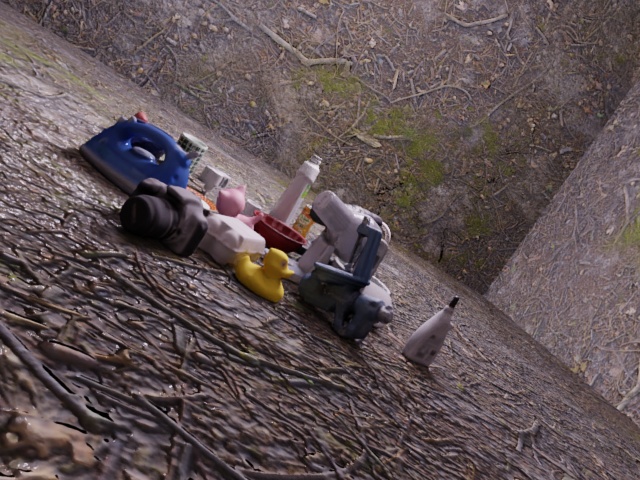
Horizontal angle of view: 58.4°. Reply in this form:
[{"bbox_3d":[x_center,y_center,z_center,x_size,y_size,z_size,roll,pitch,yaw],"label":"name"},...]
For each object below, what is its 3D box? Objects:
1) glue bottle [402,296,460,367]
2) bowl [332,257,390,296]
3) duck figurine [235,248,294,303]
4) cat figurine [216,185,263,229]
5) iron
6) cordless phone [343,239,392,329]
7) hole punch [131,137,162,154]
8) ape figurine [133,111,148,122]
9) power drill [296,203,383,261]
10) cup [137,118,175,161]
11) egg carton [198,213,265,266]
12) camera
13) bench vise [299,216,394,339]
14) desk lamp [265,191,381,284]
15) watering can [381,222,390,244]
[{"bbox_3d":[0.256,0.196,1.261,0.078,0.173,0.037,28,10,-32],"label":"glue bottle"},{"bbox_3d":[0.088,0.116,1.426,0.167,0.074,0.167,32,9,-5],"label":"bowl"},{"bbox_3d":[-0.098,0.054,1.058,0.104,0.086,0.077,33,9,-2],"label":"duck figurine"},{"bbox_3d":[-0.187,-0.063,1.279,0.128,0.117,0.067,29,10,-27],"label":"cat figurine"},{"bbox_3d":[-0.370,-0.179,1.179,0.258,0.141,0.119,35,9,11],"label":"iron"},{"bbox_3d":[0.119,0.095,1.287,0.148,0.185,0.094,30,9,-21],"label":"cordless phone"},{"bbox_3d":[-0.433,-0.219,1.345,0.101,0.091,0.109,36,9,19],"label":"hole punch"},{"bbox_3d":[-0.508,-0.310,1.576,0.076,0.092,0.078,34,9,9],"label":"ape figurine"},{"bbox_3d":[0.041,-0.004,1.474,0.231,0.208,0.075,24,12,-47],"label":"power drill"},{"bbox_3d":[-0.439,-0.244,1.449,0.118,0.095,0.092,33,9,2],"label":"cup"},{"bbox_3d":[-0.175,0.002,1.126,0.107,0.069,0.151,36,9,17],"label":"egg carton"},{"bbox_3d":[-0.273,-0.052,0.964,0.143,0.101,0.137,36,9,21],"label":"camera"},{"bbox_3d":[0.082,0.075,1.144,0.207,0.219,0.122,36,9,17],"label":"bench vise"},{"bbox_3d":[0.012,0.005,1.303,0.204,0.213,0.117,27,11,-37],"label":"desk lamp"},{"bbox_3d":[0.129,0.033,1.635,0.101,0.194,0.172,31,9,-14],"label":"watering can"}]
